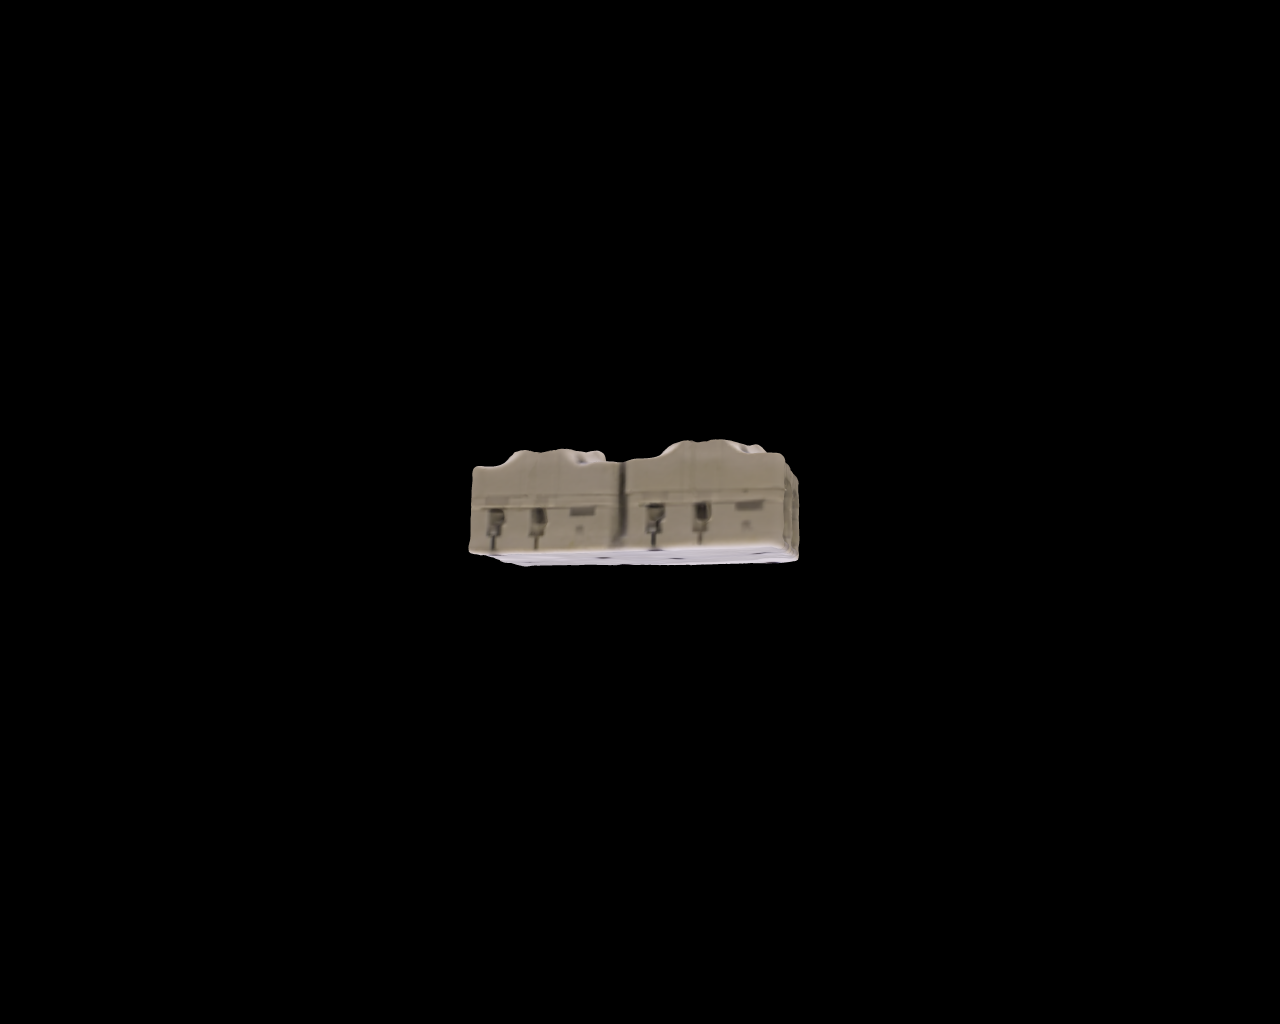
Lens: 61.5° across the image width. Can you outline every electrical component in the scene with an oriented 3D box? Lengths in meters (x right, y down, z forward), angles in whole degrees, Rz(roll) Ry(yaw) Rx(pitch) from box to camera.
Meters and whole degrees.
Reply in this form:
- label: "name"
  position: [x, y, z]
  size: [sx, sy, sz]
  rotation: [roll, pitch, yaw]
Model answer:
- label: "electrical component"
  position: [0.001, -0.003, 0.650]
  size: [0.186, 0.060, 0.105]
  rotation: [-2, -7, 14]
